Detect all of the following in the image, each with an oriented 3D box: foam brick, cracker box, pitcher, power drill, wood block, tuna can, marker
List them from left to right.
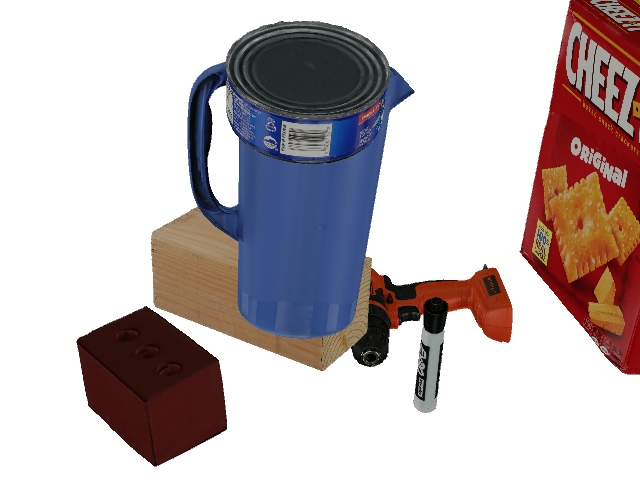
[{"bbox_3d":[-0.100,0.085,0.631,0.052,0.051,0.078,-25,39,-35],"label":"foam brick"},{"bbox_3d":[-0.062,0.043,1.072,0.206,0.091,0.090,18,32,27],"label":"wood block"},{"bbox_3d":[-0.023,-0.043,0.925,0.149,0.243,0.144,20,25,32],"label":"pitcher"},{"bbox_3d":[-0.007,-0.079,0.564,0.086,0.034,0.086,3,44,-3],"label":"tuna can"},{"bbox_3d":[0.119,0.082,1.213,0.187,0.057,0.184,-1,27,-1],"label":"power drill"},{"bbox_3d":[0.086,0.090,0.836,0.020,0.121,0.020,0,42,-1],"label":"marker"},{"bbox_3d":[0.215,-0.040,0.738,0.072,0.214,0.164,-7,34,-15],"label":"cracker box"}]
